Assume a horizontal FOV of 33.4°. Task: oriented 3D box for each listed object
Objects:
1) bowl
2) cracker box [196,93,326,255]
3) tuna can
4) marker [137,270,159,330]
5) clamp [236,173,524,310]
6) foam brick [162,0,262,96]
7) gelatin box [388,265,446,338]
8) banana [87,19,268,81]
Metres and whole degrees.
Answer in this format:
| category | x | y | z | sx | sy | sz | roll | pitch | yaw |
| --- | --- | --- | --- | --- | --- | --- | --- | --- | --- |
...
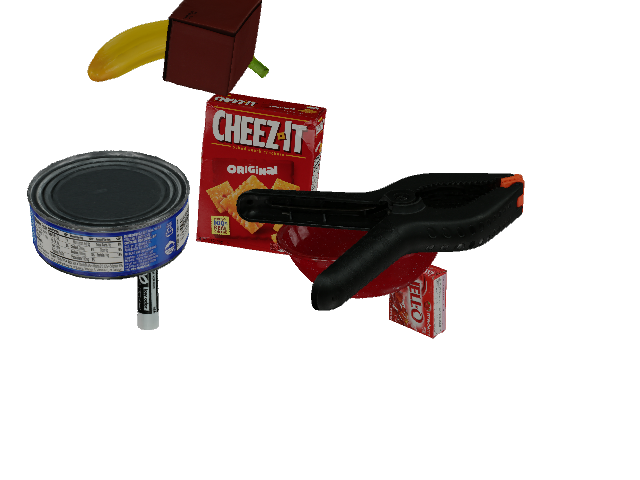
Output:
| category | x | y | z | sx | sy | sz | roll | pitch | yaw |
| --- | --- | --- | --- | --- | --- | --- | --- | --- | --- |
| bowl | 0.043 | 0.009 | 0.972 | 0.162 | 0.055 | 0.162 | -9 | 21 | 3 |
| cracker box | -0.087 | -0.093 | 1.535 | 0.164 | 0.214 | 0.072 | 10 | 22 | 7 |
| tuna can | -0.114 | -0.015 | 0.579 | 0.086 | 0.034 | 0.086 | 2 | 32 | -2 |
| marker | -0.152 | 0.019 | 0.935 | 0.020 | 0.121 | 0.020 | 1 | 16 | -1 |
| clamp | 0.050 | -0.018 | 0.777 | 0.209 | 0.036 | 0.165 | -16 | 31 | -24 |
| foam brick | -0.081 | -0.152 | 0.807 | 0.053 | 0.051 | 0.078 | 14 | 33 | 6 |
| gelatin box | 0.121 | 0.069 | 1.339 | 0.073 | 0.089 | 0.030 | 21 | 35 | 39 |
| banana | -0.147 | -0.194 | 1.075 | 0.197 | 0.070 | 0.037 | -8 | -38 | -31 |
